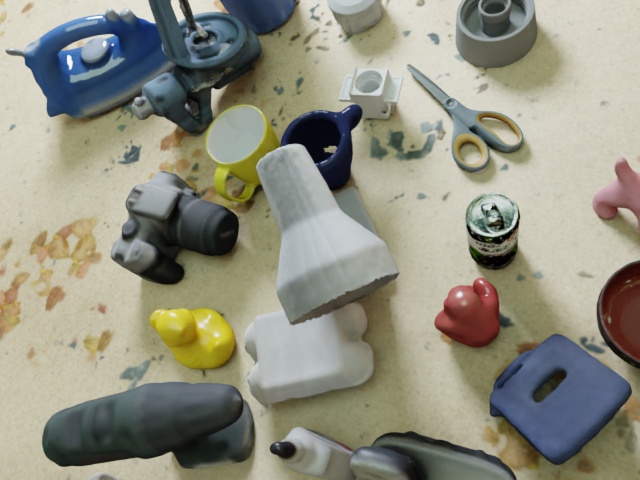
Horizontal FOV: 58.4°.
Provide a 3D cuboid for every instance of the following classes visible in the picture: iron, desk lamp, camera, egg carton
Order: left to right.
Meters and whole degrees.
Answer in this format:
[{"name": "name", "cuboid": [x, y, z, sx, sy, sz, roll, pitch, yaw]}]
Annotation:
[{"name": "iron", "cuboid": [-0.345, -0.299, 0.900, 0.258, 0.142, 0.118, -23, 63, 8]}, {"name": "camera", "cuboid": [-0.188, -0.013, 0.755, 0.136, 0.101, 0.143, 16, 74, 23]}, {"name": "egg carton", "cuboid": [-0.014, 0.127, 0.661, 0.150, 0.069, 0.107, -16, 65, 11]}, {"name": "desk lamp", "cuboid": [0.006, 0.002, 0.624, 0.118, 0.214, 0.203, -26, 63, 6]}]

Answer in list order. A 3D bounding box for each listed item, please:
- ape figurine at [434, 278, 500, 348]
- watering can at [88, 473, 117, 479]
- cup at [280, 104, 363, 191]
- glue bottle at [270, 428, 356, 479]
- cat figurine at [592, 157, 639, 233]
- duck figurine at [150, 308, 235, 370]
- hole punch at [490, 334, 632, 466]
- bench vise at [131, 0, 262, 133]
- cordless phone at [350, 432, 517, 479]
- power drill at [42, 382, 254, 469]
[{"name": "ape figurine", "cuboid": [0.158, 0.075, 0.615, 0.077, 0.092, 0.076, -23, 63, 7]}, {"name": "watering can", "cuboid": [-0.197, 0.315, 0.571, 0.172, 0.194, 0.101, 29, 79, 26]}, {"name": "cup", "cuboid": [0.015, -0.114, 0.736, 0.118, 0.095, 0.091, -43, 63, -2]}, {"name": "glue bottle", "cuboid": [-0.012, 0.211, 0.567, 0.078, 0.173, 0.037, 15, 74, 23]}, {"name": "cat figurine", "cuboid": [0.354, -0.042, 0.586, 0.067, 0.118, 0.127, -45, 63, -4]}, {"name": "duck figurine", "cuboid": [-0.161, 0.114, 0.703, 0.104, 0.086, 0.077, 19, 76, 24]}, {"name": "hole punch", "cuboid": [0.228, 0.154, 0.560, 0.109, 0.091, 0.101, -44, 63, -3]}, {"name": "bench vise", "cuboid": [-0.184, -0.259, 0.788, 0.121, 0.220, 0.207, 20, 76, 24]}, {"name": "cordless phone", "cuboid": [0.103, 0.225, 0.518, 0.147, 0.185, 0.094, 5, 70, 20]}, {"name": "power drill", "cuboid": [-0.151, 0.194, 0.598, 0.229, 0.209, 0.075, -13, 65, 12]}]
